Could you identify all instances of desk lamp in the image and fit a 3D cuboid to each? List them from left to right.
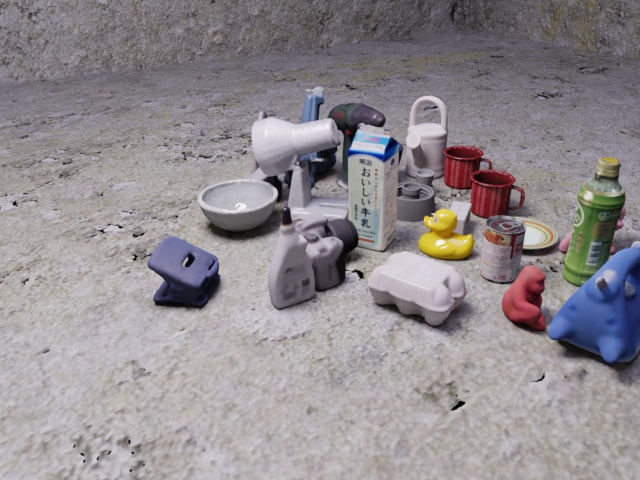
[{"bbox_3d":[-0.035,-0.155,1.217,0.203,0.214,0.118,5,29,11],"label":"desk lamp"}]

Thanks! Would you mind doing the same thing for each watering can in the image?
[{"bbox_3d":[0.263,-0.253,1.405,0.100,0.194,0.173,3,29,9],"label":"watering can"}]

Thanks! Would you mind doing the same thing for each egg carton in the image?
[{"bbox_3d":[0.158,0.076,0.934,0.149,0.069,0.107,18,34,32],"label":"egg carton"}]

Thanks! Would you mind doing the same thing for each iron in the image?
[{"bbox_3d":[0.444,0.071,0.856,0.118,0.141,0.259,22,36,36],"label":"iron"}]

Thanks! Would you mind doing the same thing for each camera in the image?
[{"bbox_3d":[0.010,0.004,1.040,0.137,0.101,0.142,-18,33,-28],"label":"camera"}]

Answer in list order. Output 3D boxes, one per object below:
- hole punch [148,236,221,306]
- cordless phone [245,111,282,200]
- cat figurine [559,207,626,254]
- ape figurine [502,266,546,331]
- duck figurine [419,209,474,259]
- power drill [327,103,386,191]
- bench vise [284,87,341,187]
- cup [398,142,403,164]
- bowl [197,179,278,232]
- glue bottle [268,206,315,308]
[{"bbox_3d":[-0.228,0.049,0.976,0.101,0.091,0.108,3,29,8],"label":"hole punch"},{"bbox_3d":[-0.137,-0.191,1.316,0.094,0.185,0.147,-4,29,-5],"label":"cordless phone"},{"bbox_3d":[0.517,-0.033,1.069,0.128,0.118,0.067,-16,32,-24],"label":"cat figurine"},{"bbox_3d":[0.325,0.083,0.890,0.075,0.092,0.078,22,36,36],"label":"ape figurine"},{"bbox_3d":[0.240,-0.016,1.082,0.104,0.086,0.078,11,31,22],"label":"duck figurine"},{"bbox_3d":[0.087,-0.221,1.338,0.076,0.208,0.228,-14,31,-21],"label":"power drill"},{"bbox_3d":[-0.018,-0.243,1.371,0.121,0.220,0.207,5,29,12],"label":"bench vise"},{"bbox_3d":[0.148,-0.192,1.401,0.092,0.095,0.117,-15,32,-24],"label":"cup"},{"bbox_3d":[-0.169,-0.064,1.199,0.167,0.075,0.167,-1,29,1],"label":"bowl"},{"bbox_3d":[-0.049,0.025,0.927,0.078,0.173,0.037,-16,32,-24],"label":"glue bottle"}]
